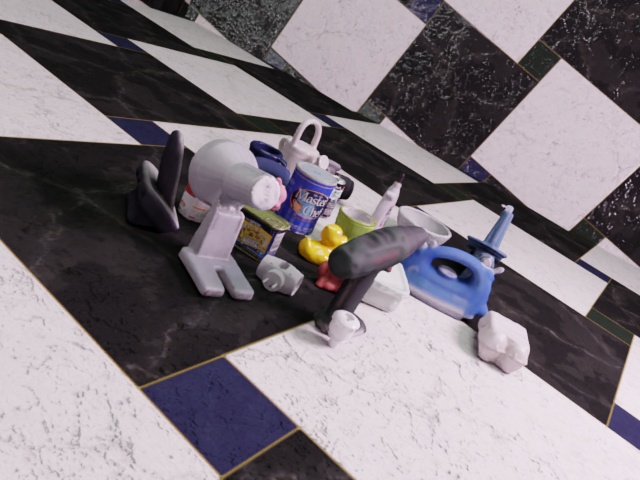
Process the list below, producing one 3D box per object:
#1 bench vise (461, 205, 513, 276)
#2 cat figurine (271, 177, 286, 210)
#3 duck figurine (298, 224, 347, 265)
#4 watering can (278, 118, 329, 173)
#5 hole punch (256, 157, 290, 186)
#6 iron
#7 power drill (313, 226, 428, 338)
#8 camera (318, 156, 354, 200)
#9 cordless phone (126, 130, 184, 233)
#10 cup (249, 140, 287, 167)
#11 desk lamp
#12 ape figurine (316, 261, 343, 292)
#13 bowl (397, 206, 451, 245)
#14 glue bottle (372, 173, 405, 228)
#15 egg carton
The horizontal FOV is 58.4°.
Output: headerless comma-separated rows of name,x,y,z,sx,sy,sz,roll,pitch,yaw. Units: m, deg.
bench vise,0.471,0.019,1.548,0.122,0.219,0.207,23,21,-11
cat figurine,-0.126,-0.091,1.235,0.128,0.117,0.067,6,29,-43
duck figurine,0.011,0.004,1.223,0.105,0.086,0.077,13,25,-32
watering can,-0.047,-0.236,1.558,0.172,0.194,0.101,32,22,13
hole punch,-0.126,-0.137,1.380,0.109,0.091,0.101,20,22,-19
iron,0.284,0.073,1.310,0.258,0.141,0.118,26,21,-3
power drill,0.081,0.066,0.993,0.075,0.208,0.230,39,24,29
camera,0.033,-0.166,1.621,0.137,0.101,0.143,20,22,-18
cordless phone,-0.278,-0.121,1.032,0.094,0.185,0.147,13,25,-31
cup,-0.143,-0.190,1.477,0.117,0.095,0.092,35,23,21
desk lamp,-0.151,-0.043,0.963,0.118,0.213,0.202,8,28,-40
ape figurine,0.042,0.057,1.129,0.077,0.092,0.076,36,23,23
bowl,0.283,-0.025,1.628,0.167,0.074,0.167,23,21,-9
glue bottle,0.187,-0.107,1.567,0.037,0.173,0.078,32,22,13
egg carton,0.381,0.212,1.206,0.107,0.069,0.150,29,21,4
